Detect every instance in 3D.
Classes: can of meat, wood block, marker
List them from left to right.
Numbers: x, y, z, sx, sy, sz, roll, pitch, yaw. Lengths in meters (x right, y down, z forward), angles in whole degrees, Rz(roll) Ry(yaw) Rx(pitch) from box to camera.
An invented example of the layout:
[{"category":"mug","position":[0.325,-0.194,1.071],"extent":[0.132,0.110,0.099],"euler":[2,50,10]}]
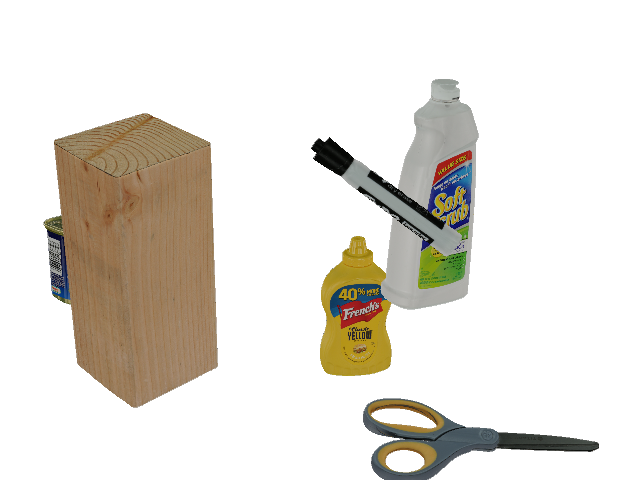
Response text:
[{"category":"can of meat","position":[-0.243,0.014,1.147],"extent":[0.058,0.084,0.101],"euler":[18,25,40]},{"category":"wood block","position":[-0.146,0.016,0.860],"extent":[0.090,0.206,0.090],"euler":[-24,37,-37]},{"category":"marker","position":[0.045,-0.031,0.736],"extent":[0.121,0.020,0.020],"euler":[36,-4,-6]}]

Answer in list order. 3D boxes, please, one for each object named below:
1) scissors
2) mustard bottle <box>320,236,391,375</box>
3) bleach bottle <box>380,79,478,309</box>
[{"category":"scissors","position":[0.130,0.181,0.901],"extent":[0.202,0.016,0.096],"euler":[13,40,12]},{"category":"mustard bottle","position":[0.049,0.086,1.435],"extent":[0.096,0.192,0.058],"euler":[-3,21,-8]},{"category":"bleach bottle","position":[0.125,-0.053,1.193],"extent":[0.102,0.251,0.068],"euler":[-10,24,-27]}]
